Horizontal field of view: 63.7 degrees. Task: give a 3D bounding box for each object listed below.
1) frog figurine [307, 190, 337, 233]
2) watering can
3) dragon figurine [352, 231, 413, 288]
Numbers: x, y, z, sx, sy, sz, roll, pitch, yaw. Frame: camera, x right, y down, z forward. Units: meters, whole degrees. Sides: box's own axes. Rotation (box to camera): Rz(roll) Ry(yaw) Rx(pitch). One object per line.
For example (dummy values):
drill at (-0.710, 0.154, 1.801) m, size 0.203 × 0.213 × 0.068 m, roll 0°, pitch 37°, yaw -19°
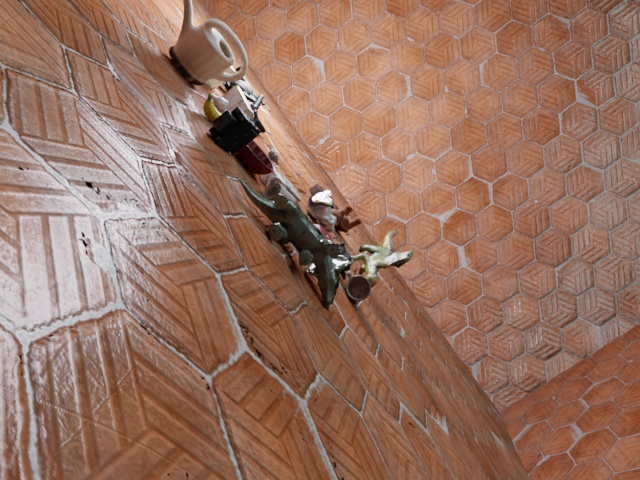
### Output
frog figurine at (0.006, -0.105, 2.090) m, size 0.140 × 0.123 × 0.156 m, roll -128°, pitch -148°, yaw -51°
watering can at (-0.383, -0.624, 1.617) m, size 0.342 × 0.222 × 0.106 m, roll 47°, pitch 29°, yaw -34°
dragon figurine at (0.278, 0.072, 2.121) m, size 0.243 × 0.417 × 0.120 m, roll 6°, pitch -52°, yaw 46°
